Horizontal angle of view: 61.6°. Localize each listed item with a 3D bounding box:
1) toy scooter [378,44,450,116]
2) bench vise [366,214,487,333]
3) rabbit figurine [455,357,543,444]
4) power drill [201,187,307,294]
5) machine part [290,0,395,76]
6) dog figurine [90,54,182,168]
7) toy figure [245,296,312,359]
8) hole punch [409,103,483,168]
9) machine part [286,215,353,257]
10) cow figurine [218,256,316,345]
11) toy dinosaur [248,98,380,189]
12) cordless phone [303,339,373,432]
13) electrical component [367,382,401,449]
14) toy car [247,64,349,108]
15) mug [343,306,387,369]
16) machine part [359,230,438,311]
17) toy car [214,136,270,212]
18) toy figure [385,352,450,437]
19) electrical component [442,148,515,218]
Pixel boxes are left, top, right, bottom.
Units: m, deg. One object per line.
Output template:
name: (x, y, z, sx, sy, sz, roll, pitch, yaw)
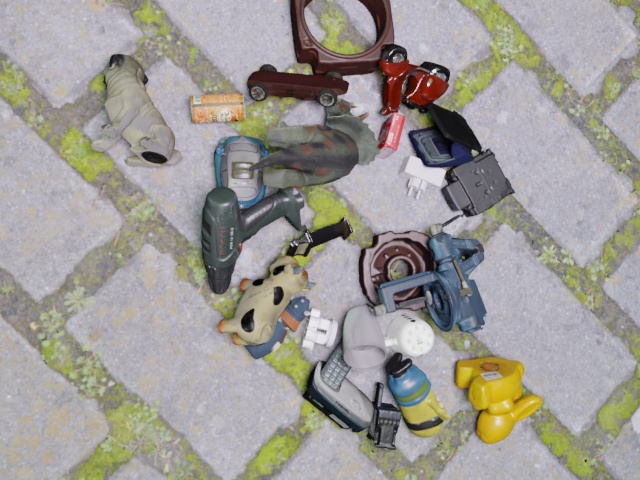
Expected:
toy scooter: (0.185, -0.312, 1.113, 0.184, 0.075, 0.135, 10, 104, -34)
bench vise: (0.208, 0.082, 1.025, 0.241, 0.129, 0.223, -14, 88, -13)
rabbit figurine: (0.362, 0.331, 1.106, 0.162, 0.122, 0.173, -8, 102, -19)
power drill: (-0.130, -0.016, 1.023, 0.207, 0.231, 0.086, -21, 46, -21)
machine part: (0.045, -0.446, 1.104, 0.201, 0.087, 0.201, -6, 86, -10)
dog figurine: (-0.336, -0.248, 1.029, 0.172, 0.121, 0.190, 26, 61, -40)
toy figure: (-0.081, 0.167, 1.055, 0.154, 0.058, 0.064, -39, 93, -12)
hole punch: (0.258, -0.207, 1.113, 0.116, 0.092, 0.142, 9, 44, -32)
machine part: (-0.002, -0.003, 1.076, 0.139, 0.084, 0.039, -22, 67, -19)
cow figurine: (-0.093, 0.109, 1.016, 0.085, 0.127, 0.195, 58, 46, -38)
toy dinosaur: (0.008, -0.159, 0.975, 0.192, 0.405, 0.131, -2, 113, 10)
cordless phone: (0.066, 0.269, 1.069, 0.146, 0.089, 0.184, 40, 62, -5)
electrical component: (0.128, 0.346, 1.070, 0.048, 0.075, 0.119, 10, 82, -8)
toy car: (-0.044, -0.302, 1.066, 0.202, 0.053, 0.089, 7, 44, 6)
mug: (0.091, 0.188, 1.044, 0.081, 0.107, 0.109, -30, 130, 25)
machine part: (0.162, 0.063, 1.104, 0.179, 0.056, 0.179, 0, 88, -9)
toy car: (-0.154, -0.131, 1.041, 0.109, 0.103, 0.161, 3, 84, -8)
toy figure: (0.186, 0.311, 1.070, 0.089, 0.082, 0.180, -31, 110, 10)
electrical component: (0.329, -0.115, 1.143, 0.134, 0.058, 0.115, -31, 90, -11)
